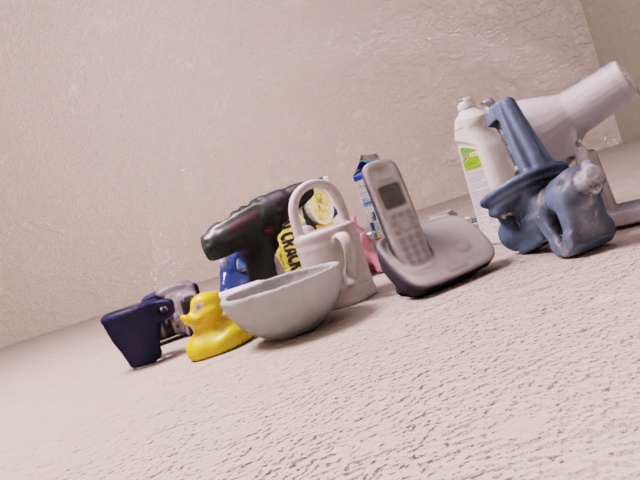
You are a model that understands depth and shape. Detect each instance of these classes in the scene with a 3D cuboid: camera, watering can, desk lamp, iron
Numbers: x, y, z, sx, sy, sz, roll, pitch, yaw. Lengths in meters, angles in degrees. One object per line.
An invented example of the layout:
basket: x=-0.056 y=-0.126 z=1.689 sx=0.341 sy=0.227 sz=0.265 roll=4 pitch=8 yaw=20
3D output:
camera: x=-0.290 y=0.139 z=1.093 sx=0.137 sy=0.101 sz=0.143 roll=-19 pitch=3 yaw=-15
watering can: x=0.006 y=0.004 z=0.879 sx=0.101 sy=0.194 sz=0.172 roll=-20 pitch=4 yaw=-42
desk lamp: x=0.373 y=-0.121 z=0.792 sx=0.202 sy=0.213 sz=0.118 roll=-16 pitch=3 yaw=34
iron: x=-0.169 y=0.072 z=1.236 sx=0.118 sy=0.141 sz=0.259 roll=-17 pitch=3 yaw=13

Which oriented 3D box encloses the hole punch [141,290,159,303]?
hole punch: x=-0.330 y=0.148 z=1.286 sx=0.108 sy=0.091 sz=0.101 roll=-17 pitch=3 yaw=22

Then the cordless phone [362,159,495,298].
cordless phone: x=0.137 y=-0.028 z=0.760 sx=0.148 sy=0.185 sz=0.094 roll=-19 pitch=3 yaw=-24

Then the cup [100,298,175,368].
cup: x=-0.271 y=0.145 z=0.894 sx=0.117 sy=0.095 sz=0.092 roll=-18 pitch=3 yaw=8

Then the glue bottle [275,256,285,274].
glue bottle: x=-0.115 y=0.041 z=1.158 sx=0.037 sy=0.173 sz=0.078 roll=-15 pitch=4 yaw=45

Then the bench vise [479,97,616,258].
bench vise: x=0.282 y=-0.092 z=0.727 sx=0.122 sy=0.220 sz=0.207 roll=-19 pitch=3 yaw=-30

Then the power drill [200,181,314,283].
power drill: x=-0.090 y=0.020 z=1.046 sx=0.230 sy=0.208 sz=0.075 roll=-19 pitch=3 yaw=-16

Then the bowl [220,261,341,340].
bowl: x=-0.042 y=0.088 z=0.760 sx=0.167 sy=0.075 sz=0.167 roll=-18 pitch=3 yaw=1

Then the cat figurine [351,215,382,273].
cat figurine: x=0.074 y=0.011 z=1.114 sx=0.067 sy=0.118 sz=0.127 roll=-18 pitch=3 yaw=-9

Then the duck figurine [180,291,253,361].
duck figurine: x=-0.149 y=0.114 z=0.814 sx=0.105 sy=0.086 sz=0.077 roll=-19 pitch=3 yaw=-30

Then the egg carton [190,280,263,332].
egg carton: x=-0.130 y=0.112 z=0.908 sx=0.150 sy=0.069 sz=0.107 roll=-18 pitch=3 yaw=-7
